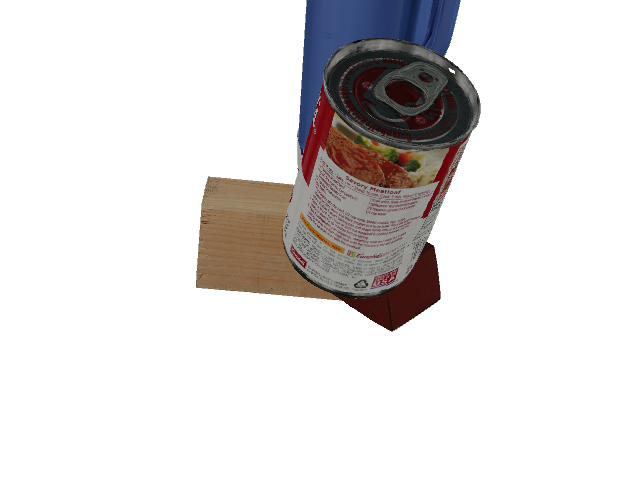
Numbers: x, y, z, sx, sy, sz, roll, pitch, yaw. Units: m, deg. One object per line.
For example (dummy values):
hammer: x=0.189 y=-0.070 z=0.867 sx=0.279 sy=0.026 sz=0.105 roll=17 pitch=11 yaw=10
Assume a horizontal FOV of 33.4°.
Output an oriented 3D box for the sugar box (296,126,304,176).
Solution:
sugar box: x=-0.004 y=-0.056 z=1.258 sx=0.048 sy=0.176 sz=0.093 roll=-1 pitch=24 yaw=5

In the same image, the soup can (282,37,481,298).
soup can: x=0.024 y=-0.030 z=0.481 sx=0.068 sy=0.068 sz=0.102 roll=0 pitch=-41 yaw=-16

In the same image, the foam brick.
foam brick: x=0.044 y=0.022 z=0.804 sx=0.052 sy=0.051 sz=0.078 roll=-33 pitch=43 yaw=-28

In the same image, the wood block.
wood block: x=-0.016 y=0.000 z=1.061 sx=0.206 sy=0.091 sz=0.090 roll=6 pitch=21 yaw=-4

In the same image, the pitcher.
pitcher: x=0.052 y=-0.192 z=0.966 sx=0.145 sy=0.243 sz=0.149 roll=8 pitch=14 yaw=6
